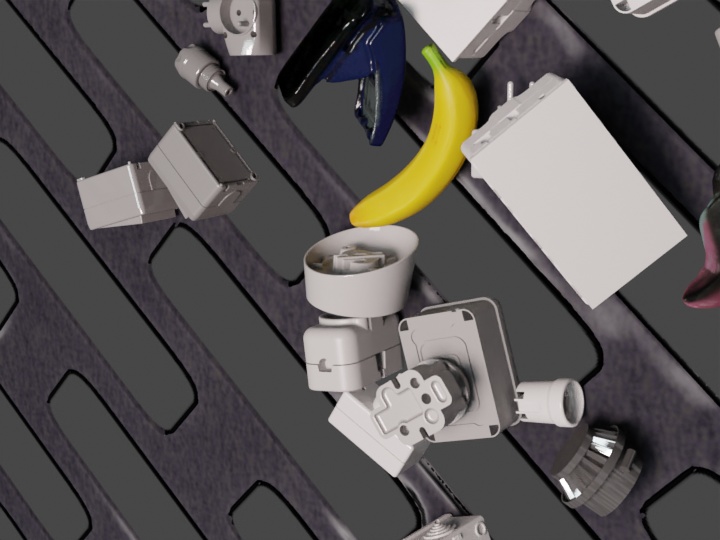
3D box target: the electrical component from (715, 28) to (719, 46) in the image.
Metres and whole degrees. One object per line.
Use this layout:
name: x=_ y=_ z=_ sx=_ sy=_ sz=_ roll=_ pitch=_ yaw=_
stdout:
electrical component: x=0.282 y=-0.147 z=0.761 sx=0.040 sy=0.040 sz=0.078 roll=-21 pitch=88 yaw=34

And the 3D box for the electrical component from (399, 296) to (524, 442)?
electrical component: x=0.089 y=0.085 z=0.922 sx=0.078 sy=0.057 sz=0.113 roll=-12 pitch=94 yaw=34

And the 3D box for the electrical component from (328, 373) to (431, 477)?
electrical component: x=0.028 y=0.128 z=0.976 sx=0.083 sy=0.047 sz=0.075 roll=38 pitch=117 yaw=20

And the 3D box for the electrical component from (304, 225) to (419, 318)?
electrical component: x=0.000 y=0.000 z=0.940 sx=0.099 sy=0.099 sz=0.064 roll=16 pitch=114 yaw=29

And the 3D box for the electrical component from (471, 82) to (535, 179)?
electrical component: x=0.129 y=-0.112 z=0.862 sx=0.066 sy=0.047 sz=0.076 roll=7 pitch=103 yaw=31

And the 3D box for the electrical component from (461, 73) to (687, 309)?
electrical component: x=0.157 y=-0.061 z=0.803 sx=0.089 sy=0.061 sz=0.150 roll=-39 pitch=106 yaw=8

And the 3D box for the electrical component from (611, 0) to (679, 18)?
electrical component: x=0.227 y=-0.239 z=0.767 sx=0.113 sy=0.057 sz=0.078 roll=-26 pitch=85 yaw=33

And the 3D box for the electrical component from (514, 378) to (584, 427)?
electrical component: x=0.157 y=0.110 z=0.896 sx=0.046 sy=0.040 sz=0.040 roll=-4 pitch=98 yaw=39

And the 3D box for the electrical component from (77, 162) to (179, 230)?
electrical component: x=-0.238 y=-0.073 z=1.095 sx=0.096 sy=0.062 sz=0.061 roll=-13 pitch=93 yaw=34

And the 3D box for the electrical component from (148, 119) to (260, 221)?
electrical component: x=-0.157 y=-0.100 z=1.037 sx=0.061 sy=0.062 sz=0.096 roll=-45 pitch=75 yaw=31

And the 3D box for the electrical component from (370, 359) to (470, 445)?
electrical component: x=0.054 y=0.105 z=0.877 sx=0.078 sy=0.057 sz=0.058 roll=-34 pitch=81 yaw=33

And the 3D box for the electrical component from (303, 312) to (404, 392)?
electrical component: x=-0.005 y=0.067 z=0.955 sx=0.054 sy=0.095 sz=0.059 roll=-1 pitch=99 yaw=33

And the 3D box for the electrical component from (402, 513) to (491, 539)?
electrical component: x=0.079 y=0.270 z=0.944 sx=0.048 sy=0.100 sz=0.099 roll=-18 pitch=90 yaw=47

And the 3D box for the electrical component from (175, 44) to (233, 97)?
electrical component: x=-0.146 y=-0.187 z=1.029 sx=0.061 sy=0.035 sz=0.035 roll=40 pitch=118 yaw=17

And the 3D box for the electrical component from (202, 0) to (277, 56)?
electrical component: x=-0.114 y=-0.237 z=0.992 sx=0.079 sy=0.044 sz=0.077 roll=6 pitch=103 yaw=31

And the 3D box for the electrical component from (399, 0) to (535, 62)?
electrical component: x=0.112 y=-0.266 z=0.833 sx=0.105 sy=0.060 sz=0.186 roll=52 pitch=121 yaw=13
